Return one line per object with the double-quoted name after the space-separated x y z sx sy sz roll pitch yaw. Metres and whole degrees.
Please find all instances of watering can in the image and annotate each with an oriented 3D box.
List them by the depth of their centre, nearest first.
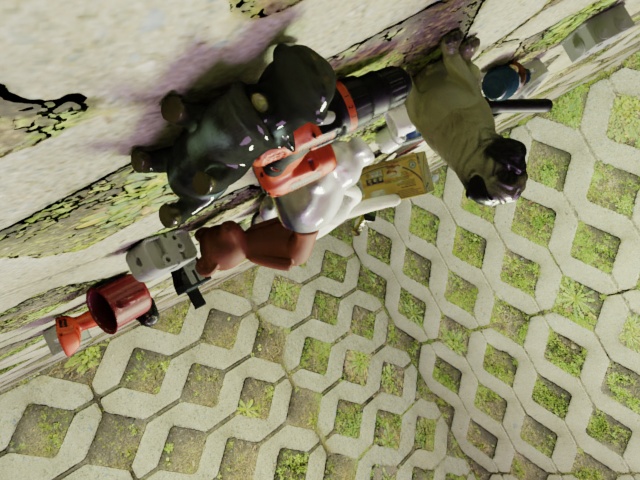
0.003 -0.053 1.058 0.221 0.105 0.347 -32 158 36 "watering can"

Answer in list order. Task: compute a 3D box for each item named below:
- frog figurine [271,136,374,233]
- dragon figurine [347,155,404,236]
0.009 -0.080 0.760 0.159 0.125 0.135 -17 158 3 "frog figurine"
0.161 -0.160 1.477 0.402 0.122 0.248 -46 -177 44 "dragon figurine"
